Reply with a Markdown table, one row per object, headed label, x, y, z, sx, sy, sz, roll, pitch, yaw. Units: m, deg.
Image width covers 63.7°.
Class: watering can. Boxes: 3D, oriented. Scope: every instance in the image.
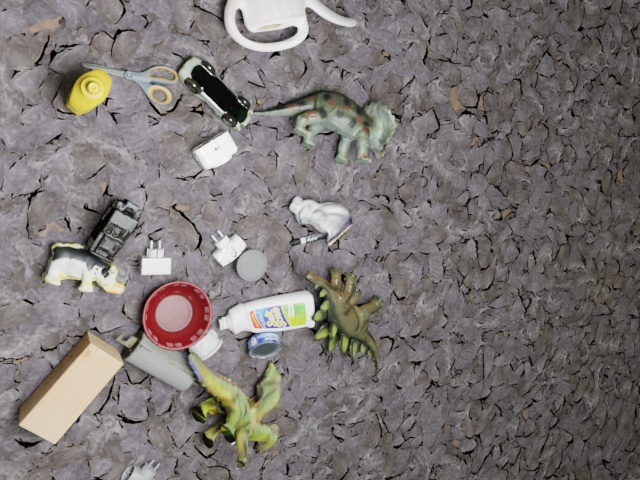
| label | x | y | z | sx | sy | sz | roll | pitch | yaw |
| --- | --- | --- | --- | --- | --- | --- | --- | --- | --- |
| watering can | -0.078 | -0.583 | 1.248 | 0.350 | 0.104 | 0.222 | -22 | 106 | -24 |

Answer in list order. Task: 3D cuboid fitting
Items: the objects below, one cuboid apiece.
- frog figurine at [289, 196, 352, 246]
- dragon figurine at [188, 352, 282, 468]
| label | x | y | z | sx | sy | sz | roll | pitch | yaw |
| --- | --- | --- | --- | --- | --- | --- | --- | --- | --- |
| frog figurine | 0.004 | -0.068 | 1.360 | 0.160 | 0.139 | 0.121 | 48 | 115 | 4 |
| dragon figurine | -0.192 | 0.403 | 1.319 | 0.246 | 0.122 | 0.404 | -36 | 122 | -48 |
